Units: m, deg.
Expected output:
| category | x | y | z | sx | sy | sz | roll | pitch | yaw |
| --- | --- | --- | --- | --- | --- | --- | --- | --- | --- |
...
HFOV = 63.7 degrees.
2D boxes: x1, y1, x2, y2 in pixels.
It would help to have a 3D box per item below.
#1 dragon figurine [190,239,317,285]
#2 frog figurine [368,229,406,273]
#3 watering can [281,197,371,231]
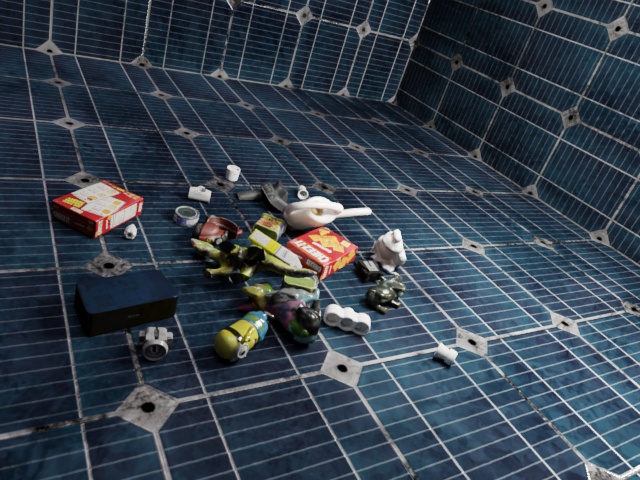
| category | x | y | z | sx | sy | sz | roll | pitch | yaw |
| --- | --- | --- | --- | --- | --- | --- | --- | --- | --- |
| dragon figurine | -0.203 | 0.055 | 1.553 | 0.410 | 0.121 | 0.244 | 11 | 8 | 3 |
| frog figurine | 0.260 | 0.024 | 1.857 | 0.122 | 0.156 | 0.140 | 4 | 31 | -29 |
| watering can | 0.006 | -0.095 | 1.892 | 0.347 | 0.105 | 0.222 | 4 | -14 | -40 |
